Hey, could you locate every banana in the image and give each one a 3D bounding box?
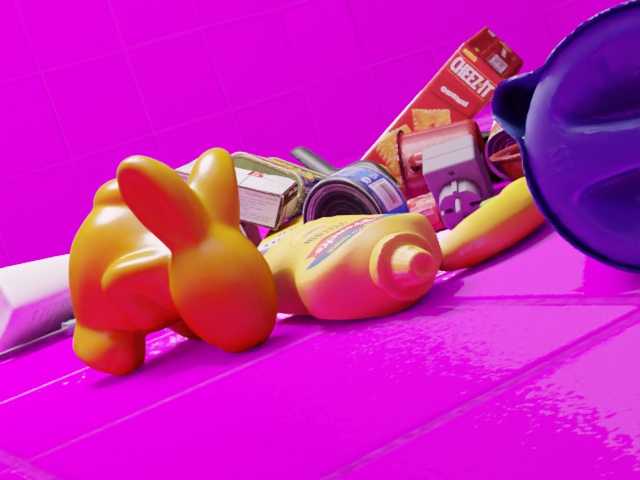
[{"bbox_3d":[0.135,-0.015,0.781,0.070,0.037,0.197,-36,-2,23],"label":"banana"}]

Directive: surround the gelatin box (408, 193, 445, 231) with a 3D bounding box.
[{"bbox_3d":[0.077,-0.019,1.001,0.073,0.030,0.089,-18,6,7],"label":"gelatin box"}]

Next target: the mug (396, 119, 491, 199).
[{"bbox_3d":[0.127,-0.080,1.099,0.082,0.093,0.117,-12,-10,16],"label":"mug"}]

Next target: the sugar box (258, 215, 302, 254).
[{"bbox_3d":[-0.007,0.001,1.003,0.093,0.048,0.176,-22,4,3],"label":"sugar box"}]

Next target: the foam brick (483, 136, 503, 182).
[{"bbox_3d":[0.227,-0.104,1.206,0.078,0.053,0.051,-23,7,-42],"label":"foam brick"}]

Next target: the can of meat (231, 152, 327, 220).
[{"bbox_3d":[-0.045,-0.055,1.136,0.102,0.057,0.083,22,7,24],"label":"can of meat"}]

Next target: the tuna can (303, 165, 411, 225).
[{"bbox_3d":[0.028,-0.014,0.839,0.086,0.086,0.033,-13,10,42],"label":"tuna can"}]

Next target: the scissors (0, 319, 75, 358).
[{"bbox_3d":[-0.258,0.089,1.130,0.201,0.016,0.096,-20,5,-18],"label":"scissors"}]

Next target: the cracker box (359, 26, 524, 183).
[{"bbox_3d":[0.133,-0.136,1.230,0.214,0.072,0.164,-48,-1,25],"label":"cracker box"}]

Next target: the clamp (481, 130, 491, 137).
[{"bbox_3d":[0.257,-0.127,1.325,0.164,0.036,0.210,-5,1,-30],"label":"clamp"}]

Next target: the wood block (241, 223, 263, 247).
[{"bbox_3d":[-0.132,0.008,1.120,0.090,0.091,0.206,-17,6,14],"label":"wood block"}]

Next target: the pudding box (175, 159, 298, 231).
[{"bbox_3d":[-0.084,-0.045,1.039,0.113,0.039,0.090,12,14,6],"label":"pudding box"}]

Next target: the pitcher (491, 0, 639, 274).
[{"bbox_3d":[0.199,-0.059,0.613,0.145,0.149,0.242,-33,-2,16],"label":"pitcher"}]

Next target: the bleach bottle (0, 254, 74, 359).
[{"bbox_3d":[-0.267,0.056,1.188,0.250,0.068,0.103,-17,-29,-52],"label":"bleach bottle"}]

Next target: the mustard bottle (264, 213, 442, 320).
[{"bbox_3d":[0.026,0.016,0.701,0.096,0.058,0.192,-27,9,-19],"label":"mustard bottle"}]

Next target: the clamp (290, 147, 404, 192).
[{"bbox_3d":[0.020,-0.039,1.175,0.172,0.120,0.039,11,-1,42],"label":"clamp"}]

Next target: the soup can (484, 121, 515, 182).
[{"bbox_3d":[0.214,-0.115,1.108,0.069,0.068,0.102,-15,32,33],"label":"soup can"}]

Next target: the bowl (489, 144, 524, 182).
[{"bbox_3d":[0.223,-0.068,0.873,0.162,0.055,0.162,-18,6,2],"label":"bowl"}]
